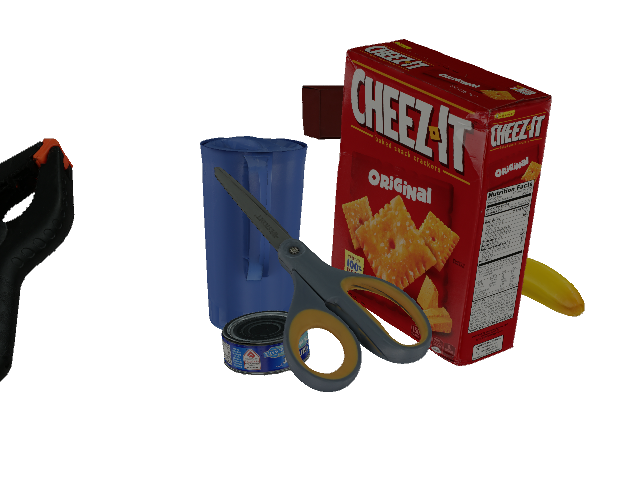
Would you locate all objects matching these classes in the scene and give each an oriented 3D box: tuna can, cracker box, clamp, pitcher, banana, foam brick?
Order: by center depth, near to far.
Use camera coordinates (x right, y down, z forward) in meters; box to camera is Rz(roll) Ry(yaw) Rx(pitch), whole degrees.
[{"bbox_3d":[-0.218,0.006,0.671,0.120,0.171,0.039,12,-34,12],"label":"clamp"},{"bbox_3d":[0.085,-0.031,0.840,0.071,0.214,0.164,-17,33,-34],"label":"cracker box"},{"bbox_3d":[-0.054,0.099,1.051,0.086,0.034,0.086,-4,18,1],"label":"tuna can"},{"bbox_3d":[0.183,0.038,1.076,0.198,0.037,0.069,12,39,35],"label":"banana"},{"bbox_3d":[0.026,-0.131,1.086,0.078,0.051,0.053,-3,13,-19],"label":"foam brick"},{"bbox_3d":[-0.085,-0.007,1.341,0.145,0.243,0.148,11,16,36],"label":"pitcher"}]

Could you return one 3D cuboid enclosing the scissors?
[{"bbox_3d":[-0.024,0.024,0.664,0.202,0.016,0.096,32,55,26],"label":"scissors"}]
